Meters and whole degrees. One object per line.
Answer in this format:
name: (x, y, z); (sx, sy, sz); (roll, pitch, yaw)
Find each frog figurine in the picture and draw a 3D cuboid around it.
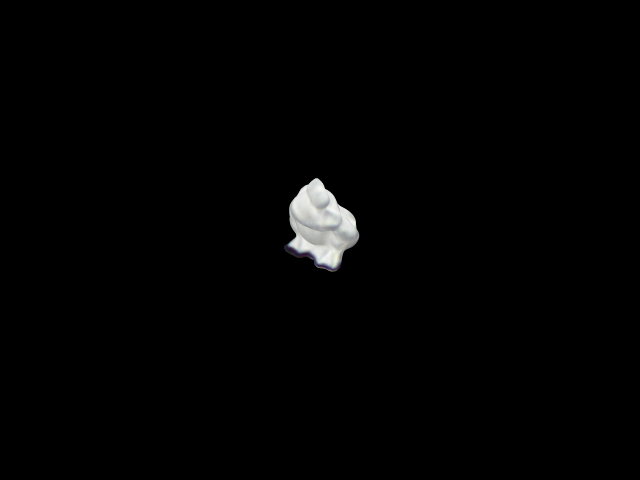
frog figurine: (0.003, -0.043, 0.850); (0.124, 0.156, 0.139); (-21, 42, -26)
